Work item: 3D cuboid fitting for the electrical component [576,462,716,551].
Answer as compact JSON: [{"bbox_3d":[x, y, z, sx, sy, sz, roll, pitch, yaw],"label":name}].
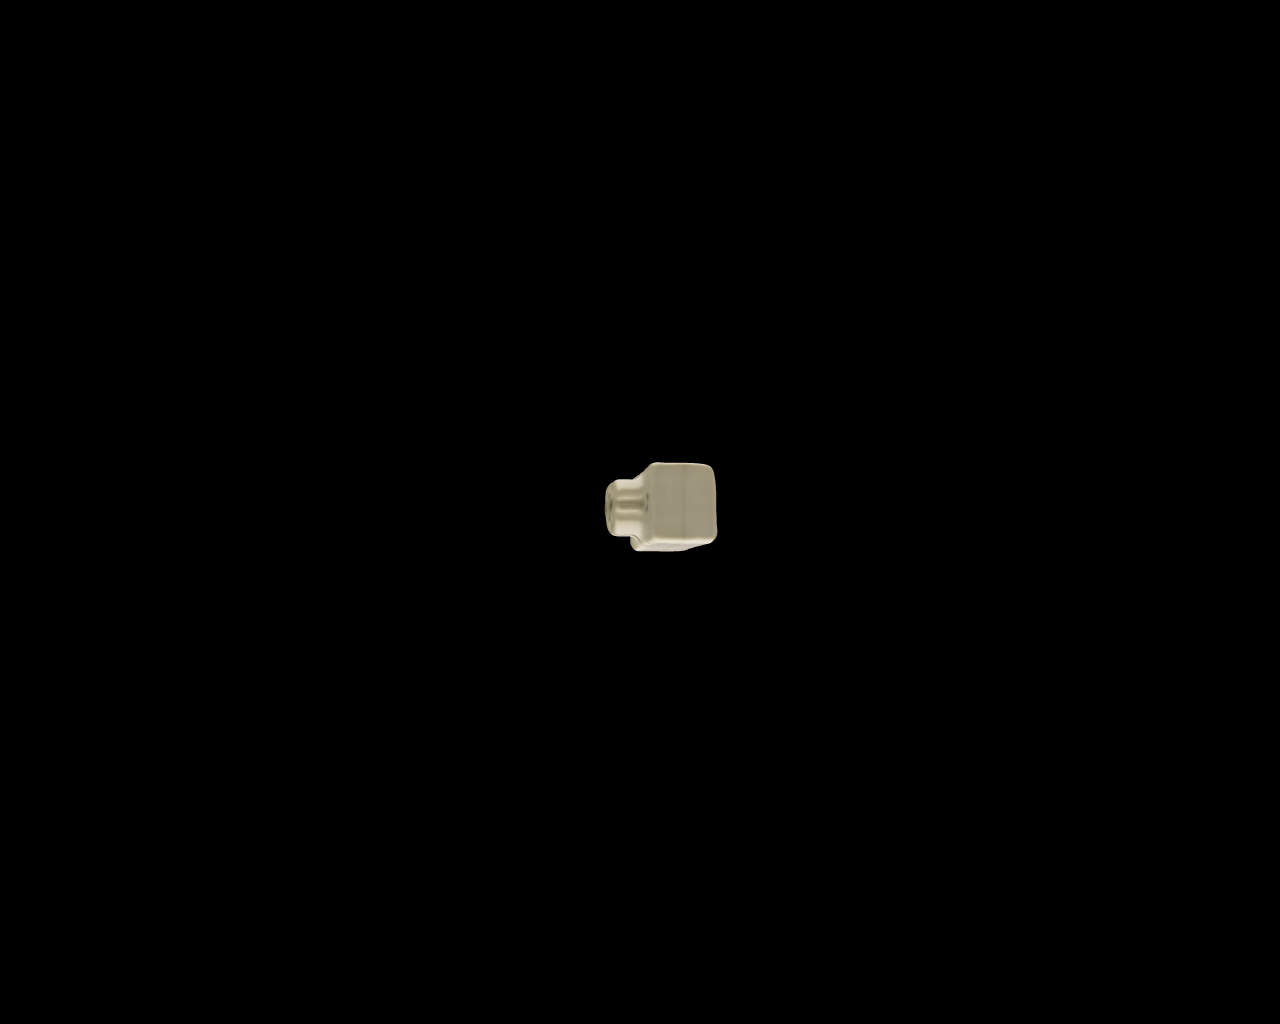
[{"bbox_3d":[0.001,-0.003,0.650,0.077,0.047,0.065,1,-7,-11],"label":"electrical component"}]
